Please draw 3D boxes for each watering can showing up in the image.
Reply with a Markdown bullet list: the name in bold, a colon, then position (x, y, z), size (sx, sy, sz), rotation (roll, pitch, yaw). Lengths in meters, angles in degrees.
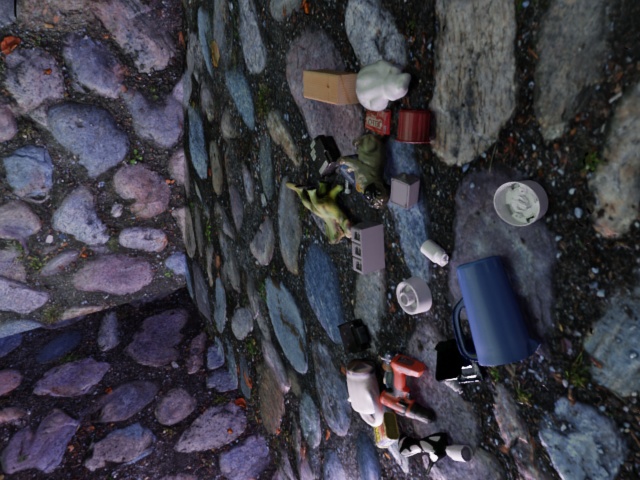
- **watering can**: position (0.145, 0.540, 1.874), size (0.346, 0.104, 0.224), rotation (173, 88, -74)

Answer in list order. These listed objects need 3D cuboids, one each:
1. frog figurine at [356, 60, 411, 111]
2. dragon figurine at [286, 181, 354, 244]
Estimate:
- **frog figurine**: position (0.170, -0.418, 1.403), size (0.162, 0.122, 0.136), rotation (45, 121, 61)
- **dragon figurine**: position (0.006, -0.094, 1.864), size (0.412, 0.123, 0.240), rotation (18, 125, 59)
